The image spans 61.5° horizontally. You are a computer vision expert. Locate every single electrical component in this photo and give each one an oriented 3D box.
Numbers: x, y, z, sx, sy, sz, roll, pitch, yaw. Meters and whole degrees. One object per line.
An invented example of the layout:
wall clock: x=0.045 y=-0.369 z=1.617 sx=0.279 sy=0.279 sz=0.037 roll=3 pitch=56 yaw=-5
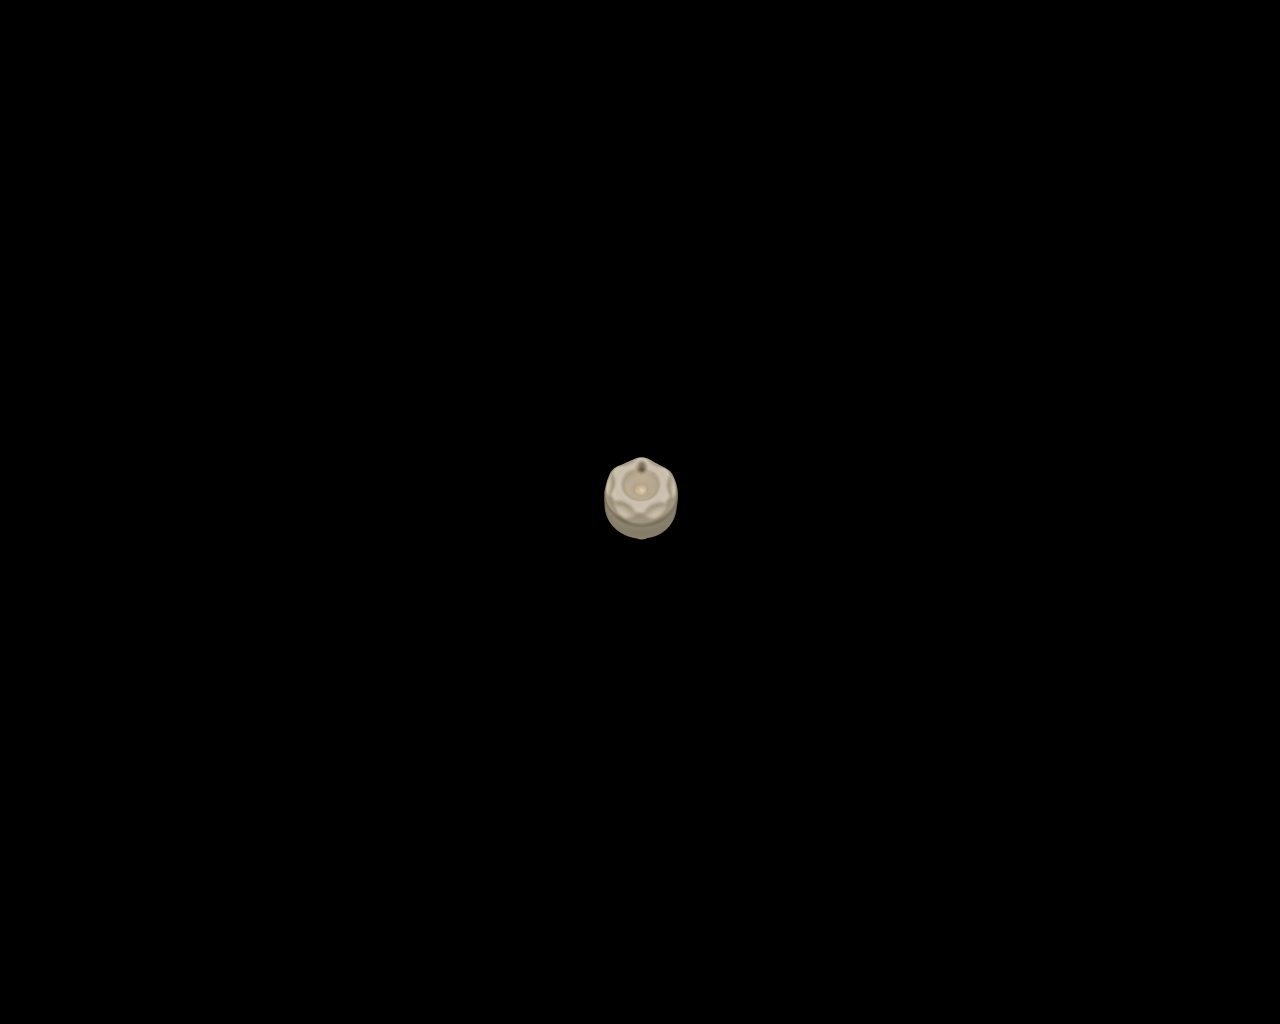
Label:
electrical component: x=0.001 y=-0.003 z=0.650 sx=0.043 sy=0.043 sz=0.062 roll=0 pitch=-28 yaw=0
